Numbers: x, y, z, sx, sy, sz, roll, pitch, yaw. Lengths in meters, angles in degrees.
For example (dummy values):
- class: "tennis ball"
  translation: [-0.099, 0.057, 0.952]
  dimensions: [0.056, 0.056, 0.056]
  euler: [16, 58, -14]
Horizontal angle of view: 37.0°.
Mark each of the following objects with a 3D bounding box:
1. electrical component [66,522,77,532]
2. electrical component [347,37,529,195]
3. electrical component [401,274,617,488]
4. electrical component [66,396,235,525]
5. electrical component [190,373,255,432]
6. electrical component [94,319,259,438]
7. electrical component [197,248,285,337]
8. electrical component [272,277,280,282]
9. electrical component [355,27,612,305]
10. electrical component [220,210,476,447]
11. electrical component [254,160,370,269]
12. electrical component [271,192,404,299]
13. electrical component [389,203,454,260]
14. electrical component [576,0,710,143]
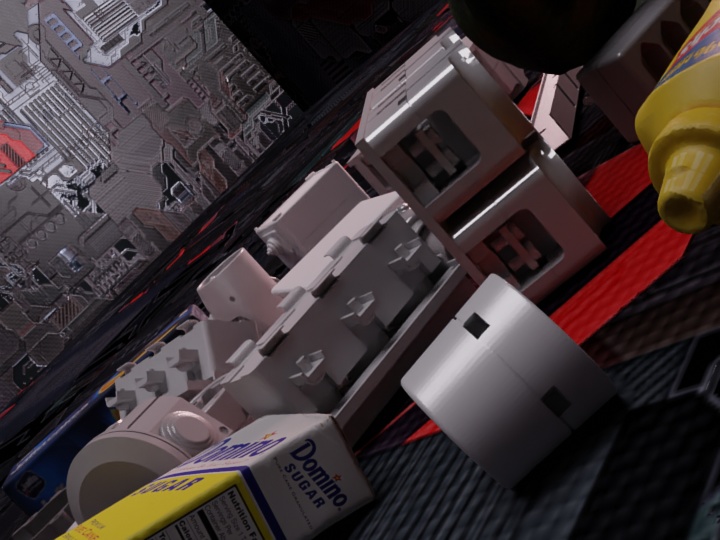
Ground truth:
- class: "electrical component"
  translation: [-0.131, 0.142, 0.595]
  dimensions: [0.045, 0.045, 0.055]
  euler: [-31, 15, 46]
- class: "electrical component"
  translation: [0.072, -0.131, 0.898]
  dimensions: [0.105, 0.060, 0.186]
  euler: [-36, 12, 31]
- class: "electrical component"
  translation: [0.047, 0.037, 0.349]
  dimensions: [0.047, 0.055, 0.055]
  euler: [-46, 11, 0]
- class: "electrical component"
  translation: [-0.098, 0.106, 0.527]
  dimensions: [0.080, 0.080, 0.051]
  euler: [-36, 7, 29]
- class: "electrical component"
  translation: [-0.073, 0.091, 0.578]
  dimensions: [0.055, 0.047, 0.055]
  euler: [-41, 11, 9]
- class: "electrical component"
  translation: [-0.108, 0.078, 0.681]
  dimensions: [0.079, 0.063, 0.121]
  euler: [3, -24, -40]
- class: "electrical component"
  translation: [-0.081, 0.032, 0.756]
  dimensions: [0.079, 0.077, 0.043]
  euler: [-29, 17, 51]
- class: "electrical component"
  translation: [-0.074, 0.026, 0.849]
  dimensions: [0.043, 0.043, 0.062]
  euler: [-45, 12, -12]
- class: "electrical component"
  translation: [0.058, -0.058, 0.536]
  dimensions: [0.060, 0.105, 0.186]
  euler: [-40, 11, 12]
- class: "electrical component"
  translation: [-0.006, 0.032, 0.530]
  dimensions: [0.121, 0.063, 0.079]
  euler: [-49, 12, -30]
- class: "electrical component"
  translation: [-0.042, -0.039, 0.943]
  dimensions: [0.096, 0.061, 0.062]
  euler: [-47, 11, -21]
- class: "electrical component"
  translation: [0.000, 0.000, 0.671]
  dimensions: [0.099, 0.048, 0.100]
  euler: [-45, 11, -14]
- class: "electrical component"
  translation: [0.041, -0.014, 0.599]
  dimensions: [0.048, 0.048, 0.062]
  euler: [-45, 18, -14]
- class: "electrical component"
  translation: [0.145, -0.103, 0.562]
  dimensions: [0.065, 0.047, 0.077]
  euler: [-46, 11, -21]
